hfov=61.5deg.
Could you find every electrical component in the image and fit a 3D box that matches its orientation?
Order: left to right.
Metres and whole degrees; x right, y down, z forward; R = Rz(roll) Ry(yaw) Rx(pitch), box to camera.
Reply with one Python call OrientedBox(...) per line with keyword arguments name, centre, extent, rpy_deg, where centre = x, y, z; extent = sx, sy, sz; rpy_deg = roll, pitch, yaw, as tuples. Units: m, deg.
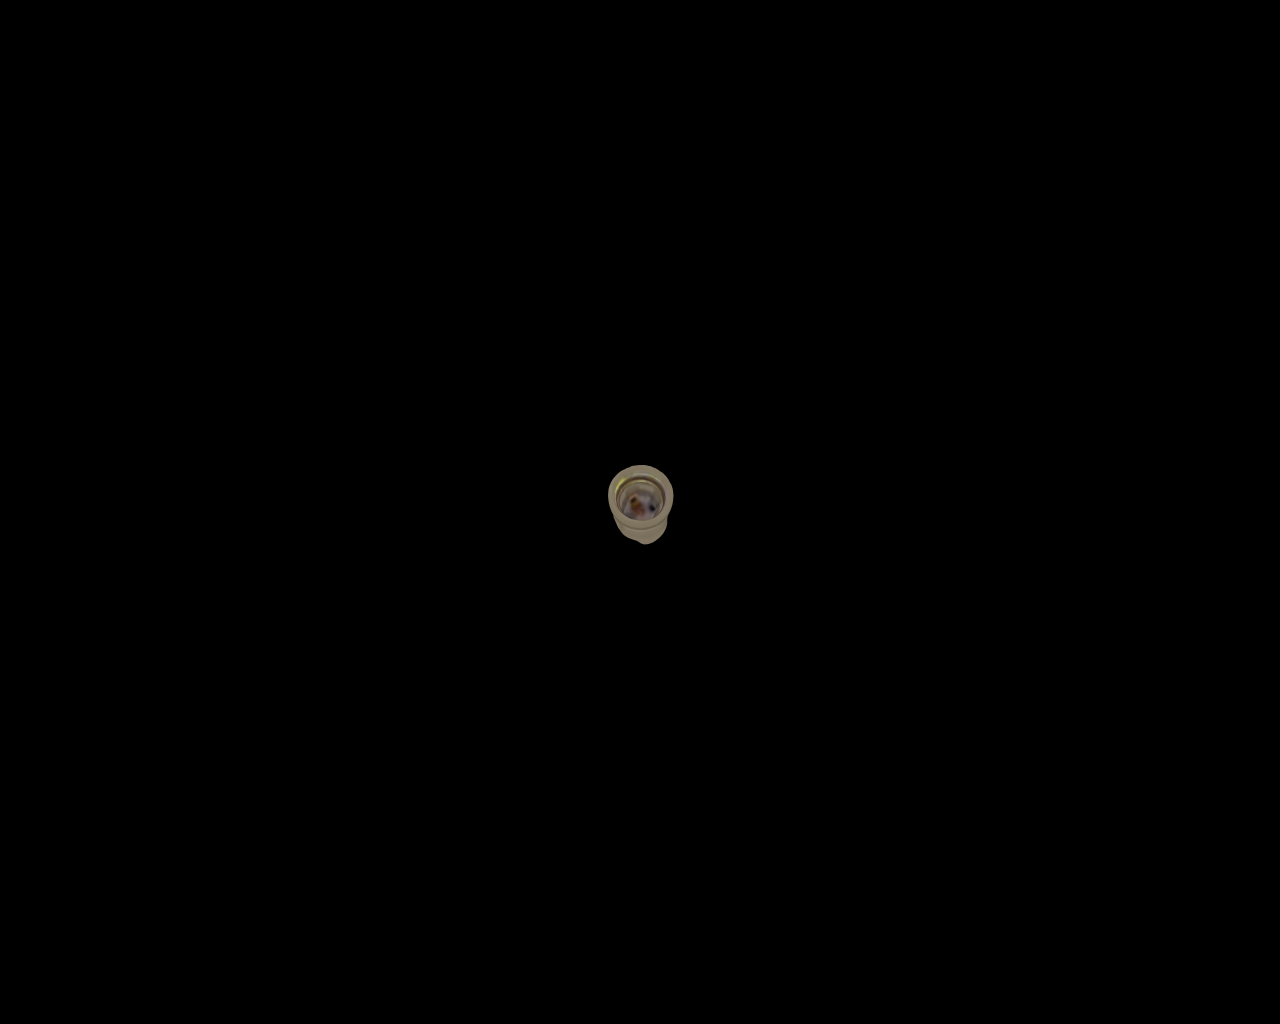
OrientedBox(name="electrical component", centre=(0.001, -0.003, 0.650), extent=(0.040, 0.040, 0.046), rpy_deg=(0, -23, 0))
